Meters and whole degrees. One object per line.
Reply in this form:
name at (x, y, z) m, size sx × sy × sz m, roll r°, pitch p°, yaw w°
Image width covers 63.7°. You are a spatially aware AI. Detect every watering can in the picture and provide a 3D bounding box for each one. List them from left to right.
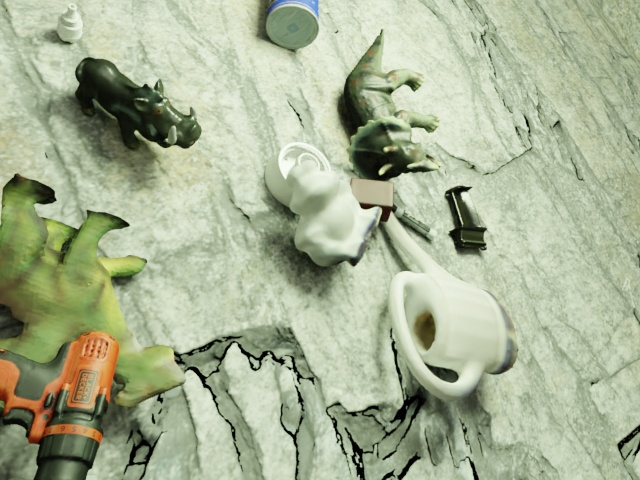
watering can at (0.206, 0.099, 0.865) m, size 0.223 × 0.102 × 0.356 m, roll 15°, pitch 48°, yaw -24°

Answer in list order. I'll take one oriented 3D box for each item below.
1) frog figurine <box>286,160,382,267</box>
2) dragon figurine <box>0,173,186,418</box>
frog figurine at (0.002, -0.041, 0.805) m, size 0.159 × 0.122 × 0.139 m, roll 36°, pitch 74°, yaw -9°
dragon figurine at (-0.336, 0.069, 0.561) m, size 0.408 × 0.120 × 0.247 m, roll 23°, pitch 63°, yaw -17°
